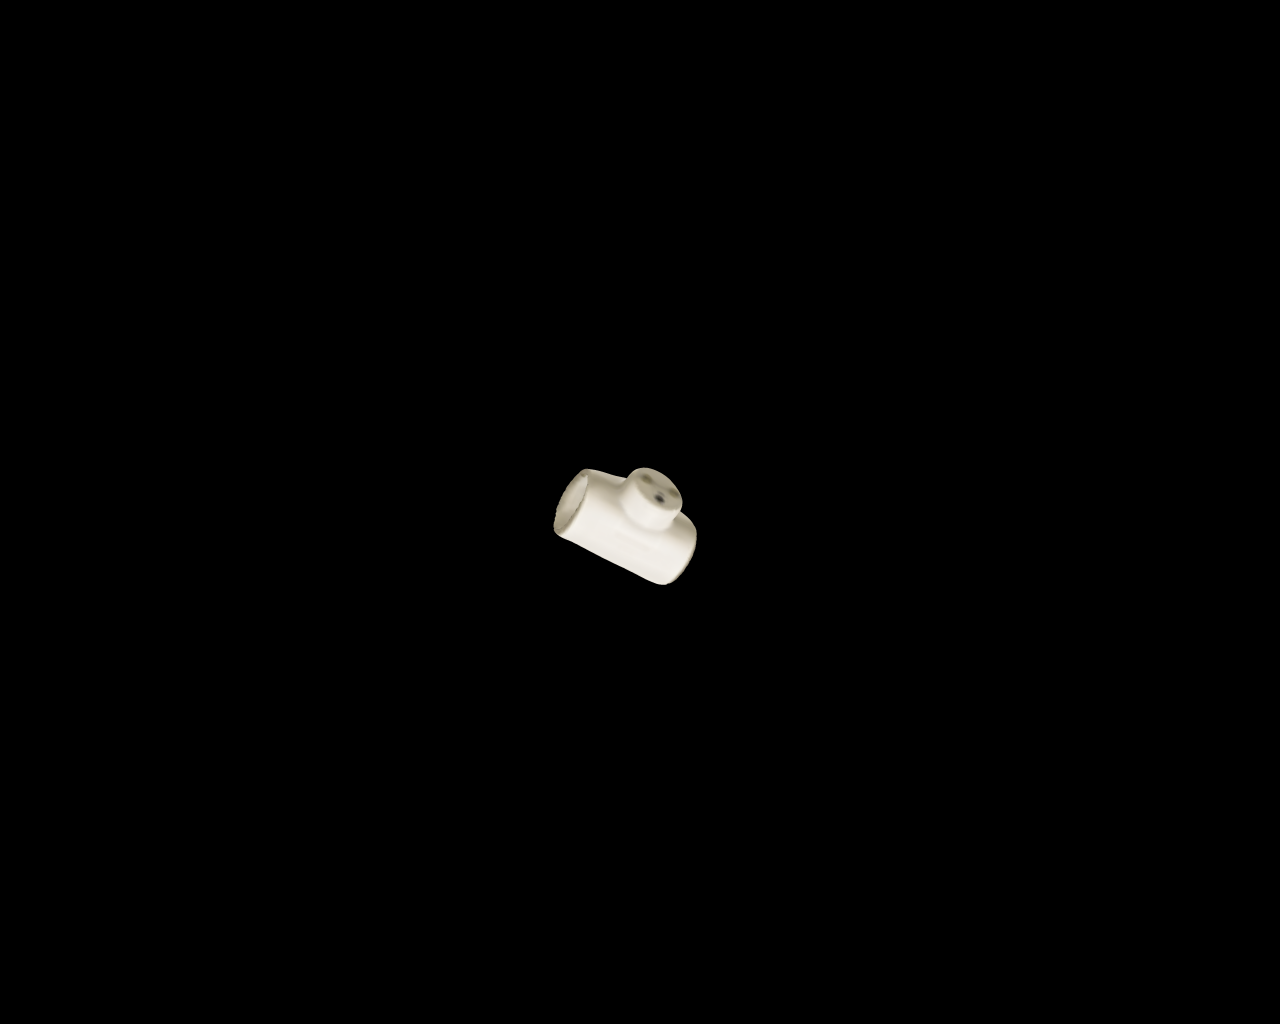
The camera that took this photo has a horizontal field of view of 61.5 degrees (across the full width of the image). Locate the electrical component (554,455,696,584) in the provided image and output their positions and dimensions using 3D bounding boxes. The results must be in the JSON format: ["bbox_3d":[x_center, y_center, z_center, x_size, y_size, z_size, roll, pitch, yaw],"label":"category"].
[{"bbox_3d":[0.001,-0.003,0.650,0.077,0.079,0.043,27,33,-19],"label":"electrical component"}]
